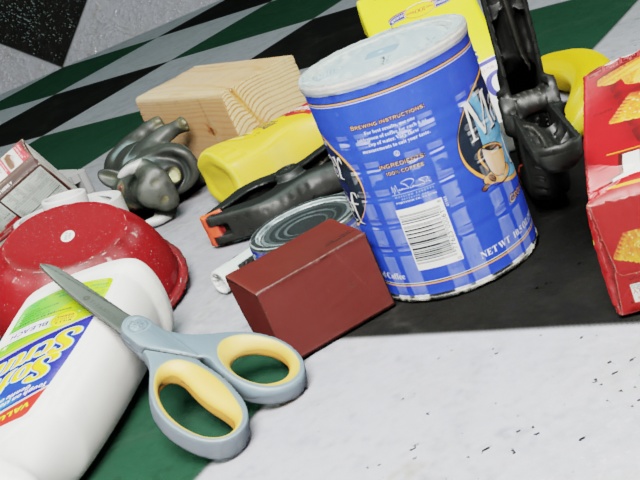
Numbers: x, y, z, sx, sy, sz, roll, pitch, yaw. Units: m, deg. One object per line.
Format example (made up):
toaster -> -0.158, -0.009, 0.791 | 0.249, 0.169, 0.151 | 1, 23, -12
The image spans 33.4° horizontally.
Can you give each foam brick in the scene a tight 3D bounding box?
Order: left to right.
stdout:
foam brick -> -0.006, 0.030, 0.634 | 0.078, 0.051, 0.053 | -28, 20, -16

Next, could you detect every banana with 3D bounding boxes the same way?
banana -> 0.198, -0.121, 0.830 | 0.070, 0.037, 0.197 | -16, 20, 16

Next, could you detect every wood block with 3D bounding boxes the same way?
wood block -> -0.098, -0.127, 1.102 | 0.090, 0.091, 0.206 | -33, 22, -25

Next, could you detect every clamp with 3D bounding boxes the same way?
clamp -> -0.012, -0.043, 0.860 | 0.171, 0.039, 0.120 | -33, 15, -15
clamp -> 0.122, -0.091, 0.636 | 0.036, 0.164, 0.210 | -15, -16, 9

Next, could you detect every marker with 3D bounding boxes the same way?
marker -> -0.031, 0.001, 0.790 | 0.120, 0.020, 0.020 | -36, 23, -33

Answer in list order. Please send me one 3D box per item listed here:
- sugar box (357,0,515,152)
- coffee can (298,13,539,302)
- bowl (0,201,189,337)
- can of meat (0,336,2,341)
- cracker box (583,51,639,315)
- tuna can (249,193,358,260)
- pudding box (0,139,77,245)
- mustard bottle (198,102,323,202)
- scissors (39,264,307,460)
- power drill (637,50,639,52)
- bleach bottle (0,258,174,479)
sugar box -> 0.096, -0.135, 0.839 | 0.093, 0.048, 0.176 | -21, 51, 6
coffee can -> 0.060, -0.049, 0.634 | 0.103, 0.140, 0.103 | -20, 19, 7
bowl -> -0.181, 0.018, 0.789 | 0.162, 0.055, 0.162 | -7, 34, 4
can of meat -> -0.245, 0.094, 0.683 | 0.058, 0.084, 0.101 | -1, 28, 48
cracker box -> 0.227, -0.057, 0.571 | 0.164, 0.072, 0.213 | -16, 20, 20
tuna can -> -0.005, 0.001, 0.738 | 0.086, 0.034, 0.086 | -20, 19, 7
pudding box -> -0.277, -0.032, 1.001 | 0.090, 0.113, 0.039 | -43, 66, -4
mustard bottle -> -0.012, -0.096, 0.970 | 0.191, 0.058, 0.096 | -29, 13, -19
scissors -> -0.083, 0.051, 0.612 | 0.096, 0.016, 0.202 | -18, 39, -25
power drill -> 0.330, -0.151, 0.736 | 0.184, 0.057, 0.188 | -39, 21, -30
bleach bottle -> -0.155, 0.099, 0.605 | 0.103, 0.068, 0.250 | -18, 22, 11
